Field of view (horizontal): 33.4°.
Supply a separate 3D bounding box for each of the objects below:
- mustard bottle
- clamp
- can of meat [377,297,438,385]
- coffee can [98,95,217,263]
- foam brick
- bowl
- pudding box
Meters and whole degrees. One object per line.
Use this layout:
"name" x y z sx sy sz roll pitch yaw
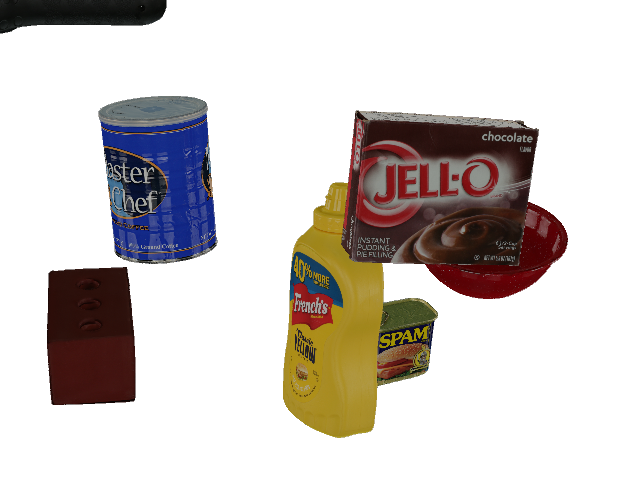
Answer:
"mustard bottle" 0.011 0.049 0.834 0.058 0.192 0.096 -5 18 -29
"clamp" -0.180 -0.140 0.602 0.171 0.039 0.120 -7 23 -15
"can of meat" 0.090 0.126 1.318 0.102 0.084 0.057 -9 29 -24
"coffee can" -0.156 -0.061 1.032 0.103 0.140 0.103 -2 20 1
"foam brick" -0.146 0.060 0.679 0.053 0.051 0.078 -2 33 -13
"bowl" 0.168 0.012 1.093 0.162 0.055 0.162 0 32 0
"pudding box" 0.074 -0.033 0.669 0.113 0.090 0.039 1 19 -13
